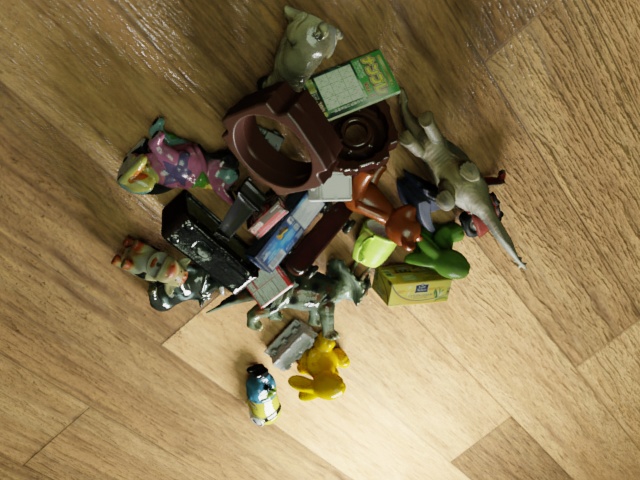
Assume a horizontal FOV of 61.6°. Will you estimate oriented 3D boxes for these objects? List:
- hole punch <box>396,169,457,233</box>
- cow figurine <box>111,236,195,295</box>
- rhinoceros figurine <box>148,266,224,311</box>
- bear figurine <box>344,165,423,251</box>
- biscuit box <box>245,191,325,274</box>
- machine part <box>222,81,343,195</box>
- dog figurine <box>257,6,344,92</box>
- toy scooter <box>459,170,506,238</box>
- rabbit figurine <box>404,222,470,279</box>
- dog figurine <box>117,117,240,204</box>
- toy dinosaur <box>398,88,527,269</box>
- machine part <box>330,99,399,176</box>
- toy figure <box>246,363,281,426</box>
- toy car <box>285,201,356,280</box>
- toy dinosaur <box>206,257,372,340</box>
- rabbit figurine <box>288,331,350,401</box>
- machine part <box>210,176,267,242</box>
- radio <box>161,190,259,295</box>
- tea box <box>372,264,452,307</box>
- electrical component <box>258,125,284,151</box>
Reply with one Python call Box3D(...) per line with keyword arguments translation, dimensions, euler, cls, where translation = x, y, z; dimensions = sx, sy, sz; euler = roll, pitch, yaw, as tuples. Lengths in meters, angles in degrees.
Box3D(translation=(0.230, -0.089, 1.227), dimensions=(0.115, 0.142, 0.092), euler=(25, 112, -35), cls="hole punch")
Box3D(translation=(-0.348, 0.054, 1.123), dimensions=(0.127, 0.195, 0.085), euler=(31, 76, -31), cls="cow figurine")
Box3D(translation=(-0.299, 0.109, 1.224), dimensions=(0.190, 0.073, 0.112), euler=(-20, 117, -3), cls="rhinoceros figurine")
Box3D(translation=(0.153, -0.074, 1.181), dimensions=(0.196, 0.120, 0.131), euler=(34, 119, 16), cls="bear figurine")
Box3D(translation=(-0.077, -0.024, 1.176), dimensions=(0.059, 0.063, 0.202), euler=(45, 75, -29), cls="biscuit box")
Box3D(translation=(-0.073, -0.192, 1.038), dimensions=(0.201, 0.201, 0.087), euler=(52, 52, -29), cls="machine part")
Box3D(translation=(-0.047, -0.325, 1.020), dimensions=(0.121, 0.172, 0.190), euler=(22, 102, -11), cls="dog figurine")
Box3D(translation=(0.390, -0.099, 1.284), dimensions=(0.135, 0.075, 0.183), euler=(-22, 110, 6), cls="toy scooter")
Box3D(translation=(0.286, 0.026, 1.269), dimensions=(0.159, 0.170, 0.121), euler=(14, 111, -20), cls="rabbit figurine")
Box3D(translation=(-0.273, -0.130, 1.096), dimensions=(0.219, 0.109, 0.191), euler=(36, 102, -29), cls="dog figurine")
Box3D(translation=(0.298, -0.127, 1.145), dimensions=(0.105, 0.198, 0.471), euler=(-33, 82, 23), cls="toy dinosaur")
Box3D(translation=(0.074, -0.218, 1.115), dimensions=(0.179, 0.056, 0.179), euler=(-1, 79, 3), cls="machine part")
Box3D(translation=(-0.147, 0.407, 1.406), dimensions=(0.089, 0.082, 0.180), euler=(-5, 115, -9), cls="toy figure")
Box3D(translation=(-0.003, -0.004, 1.221), dimensions=(0.089, 0.053, 0.202), euler=(39, 78, 1), cls="toy car")
Box3D(translation=(-0.056, 0.121, 1.271), dimensions=(0.405, 0.131, 0.192), euler=(7, 102, -12), cls="toy dinosaur")
Box3D(translation=(0.001, 0.335, 1.354), dimensions=(0.162, 0.173, 0.121), euler=(-28, 123, -4), cls="rabbit figurine")
Box3D(translation=(-0.166, -0.056, 1.094), dimensions=(0.139, 0.039, 0.084), euler=(-53, 137, -14), cls="machine part")
Box3D(translation=(-0.234, 0.009, 1.157), dimensions=(0.073, 0.131, 0.229), euler=(-41, 118, 10), cls="radio")
Box3D(translation=(0.226, 0.108, 1.326), dimensions=(0.170, 0.098, 0.068), euler=(-1, 115, -20), cls="tea box")
Box3D(translation=(-0.106, -0.203, 1.145), dimensions=(0.094, 0.021, 0.063), euler=(24, 108, -22), cls="electrical component")
